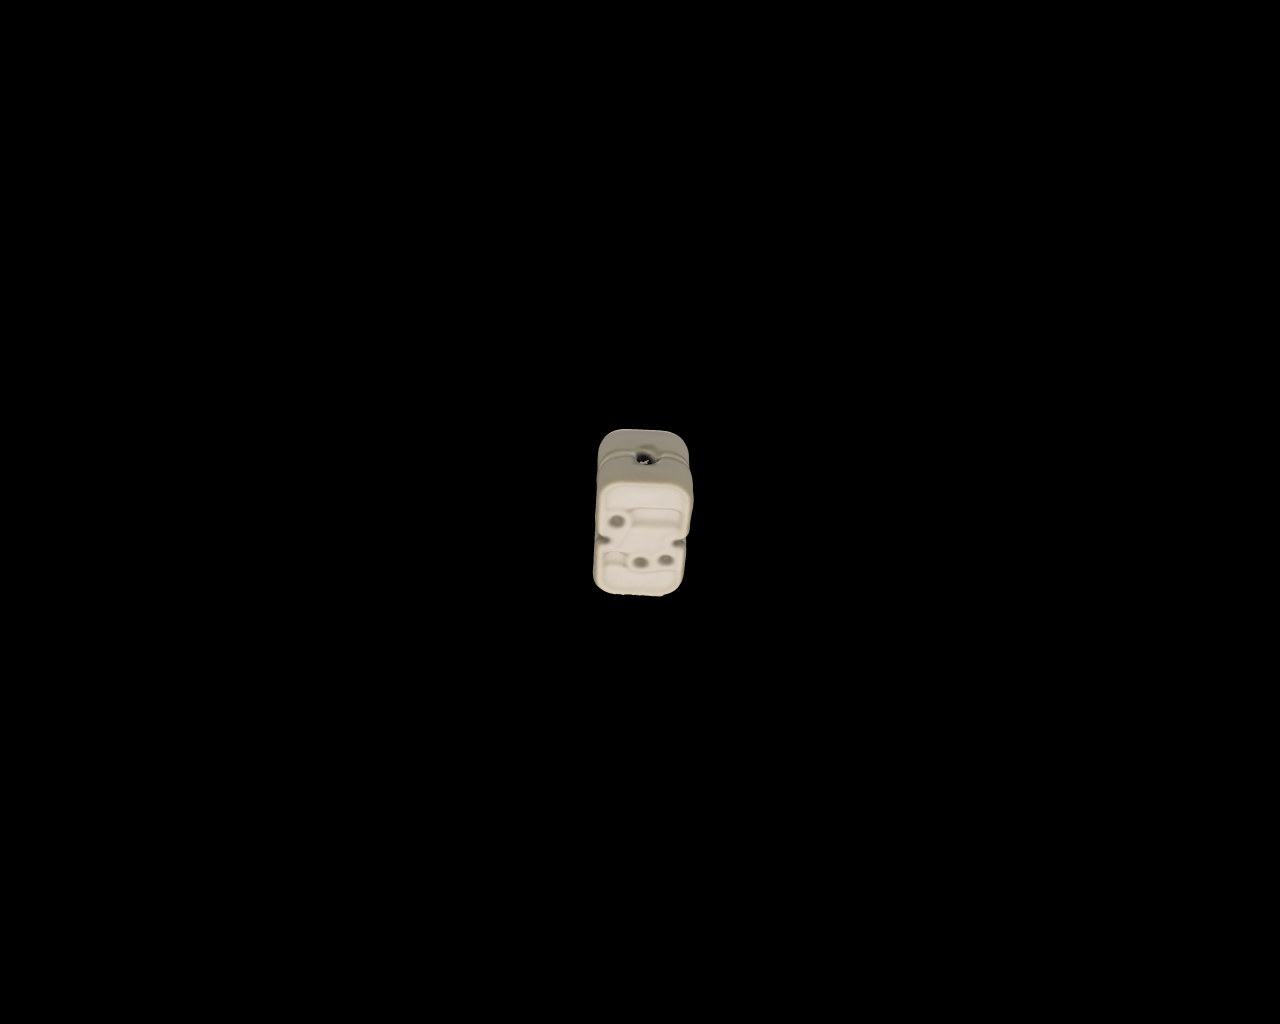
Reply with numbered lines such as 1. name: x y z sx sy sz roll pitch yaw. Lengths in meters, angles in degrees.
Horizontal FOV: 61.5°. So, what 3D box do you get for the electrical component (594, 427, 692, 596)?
1. electrical component: 0.001 -0.003 0.650 0.054 0.095 0.059 2 43 -2
